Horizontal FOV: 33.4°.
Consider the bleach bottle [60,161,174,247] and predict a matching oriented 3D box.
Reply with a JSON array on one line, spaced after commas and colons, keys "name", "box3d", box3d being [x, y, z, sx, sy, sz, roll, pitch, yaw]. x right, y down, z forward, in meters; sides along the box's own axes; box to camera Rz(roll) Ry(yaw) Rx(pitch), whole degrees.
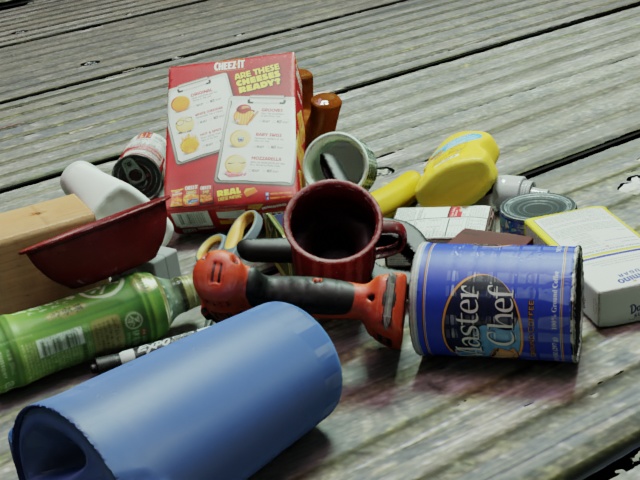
[{"name": "bleach bottle", "box3d": [-0.264, -0.045, 1.319, 0.068, 0.102, 0.251, -48, 26, -7]}]

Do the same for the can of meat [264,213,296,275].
[{"name": "can of meat", "box3d": [-0.008, 0.001, 1.165, 0.083, 0.057, 0.102, -11, 23, -13]}]

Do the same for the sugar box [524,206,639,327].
[{"name": "sugar box", "box3d": [0.277, 0.023, 1.049, 0.093, 0.048, 0.176, -11, 27, -8]}]

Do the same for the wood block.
[{"name": "wood block", "box3d": [-0.348, 0.027, 1.166, 0.205, 0.090, 0.091, -18, 25, -22]}]

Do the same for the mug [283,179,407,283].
[{"name": "mug", "box3d": [0.025, 0.001, 1.019, 0.117, 0.081, 0.093, -5, 59, -1]}]

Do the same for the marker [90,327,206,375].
[{"name": "marker", "box3d": [-0.158, 0.107, 1.015, 0.121, 0.020, 0.020, -15, 25, -17]}]

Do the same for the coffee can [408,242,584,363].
[{"name": "coffee can", "box3d": [0.157, 0.054, 0.939, 0.140, 0.103, 0.102, 1, 25, 18]}]

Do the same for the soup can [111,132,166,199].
[{"name": "soup can", "box3d": [-0.240, -0.101, 1.451, 0.068, 0.068, 0.102, -5, 23, 4]}]

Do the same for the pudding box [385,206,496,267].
[{"name": "pudding box", "box3d": [0.131, -0.004, 1.160, 0.114, 0.039, 0.090, -2, 24, 16]}]

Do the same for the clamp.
[{"name": "clamp", "box3d": [0.031, 0.008, 1.086, 0.210, 0.036, 0.164, 35, 59, 23]}]

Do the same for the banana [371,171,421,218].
[{"name": "banana", "box3d": [0.066, -0.046, 1.275, 0.197, 0.037, 0.070, -24, 29, -34]}]

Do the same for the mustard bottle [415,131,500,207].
[{"name": "mustard bottle", "box3d": [0.172, -0.092, 1.307, 0.096, 0.058, 0.191, -29, 12, 20]}]

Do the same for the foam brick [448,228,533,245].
[{"name": "foam brick", "box3d": [0.169, 0.025, 1.067, 0.078, 0.051, 0.052, 9, 27, 32]}]

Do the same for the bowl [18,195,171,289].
[{"name": "bowl", "box3d": [-0.217, 0.008, 1.075, 0.162, 0.055, 0.162, -20, 6, 2]}]

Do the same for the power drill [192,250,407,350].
[{"name": "power drill", "box3d": [-0.016, 0.061, 0.970, 0.187, 0.057, 0.184, 5, -14, 5]}]

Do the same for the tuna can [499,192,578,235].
[{"name": "tuna can", "box3d": [0.241, -0.023, 1.175, 0.086, 0.034, 0.086, -6, 23, 2]}]

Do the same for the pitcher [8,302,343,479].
[{"name": "pitcher", "box3d": [-0.105, 0.134, 0.809, 0.242, 0.145, 0.149, -26, 71, -44]}]

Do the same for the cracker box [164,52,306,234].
[{"name": "cracker box", "box3d": [-0.102, -0.117, 1.311, 0.164, 0.072, 0.213, -6, 62, 6]}]

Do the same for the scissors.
[{"name": "scissors", "box3d": [-0.117, 0.039, 1.152, 0.096, 0.016, 0.201, -21, 29, 36]}]
